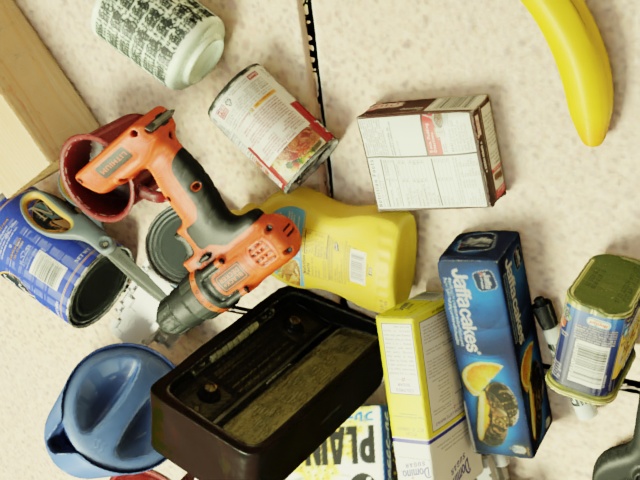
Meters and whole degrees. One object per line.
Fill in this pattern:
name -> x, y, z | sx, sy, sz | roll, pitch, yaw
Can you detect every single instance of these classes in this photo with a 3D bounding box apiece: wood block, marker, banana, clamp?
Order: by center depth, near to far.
banana -> 0.173, -0.162, 0.804 | 0.198, 0.037, 0.070 | 54, 149, -2
clamp -> 0.285, 0.191, 0.926 | 0.120, 0.039, 0.172 | 47, 131, 3
marker -> 0.214, 0.103, 0.936 | 0.020, 0.020, 0.121 | -15, 107, 38
wood block -> -0.328, -0.160, 1.093 | 0.091, 0.090, 0.206 | -29, 97, 40

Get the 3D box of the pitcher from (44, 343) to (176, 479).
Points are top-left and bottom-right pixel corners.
pitcher -> -0.225, 0.196, 1.178 | 0.149, 0.145, 0.243 | 20, 158, -15

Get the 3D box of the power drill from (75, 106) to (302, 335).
power drill -> -0.133, -0.014, 0.979 | 0.185, 0.057, 0.187 | -36, 101, 31

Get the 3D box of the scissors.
scissors -> -0.215, -0.013, 1.095 | 0.202, 0.096, 0.016 | 25, 162, 14

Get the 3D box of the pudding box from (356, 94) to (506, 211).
pudding box -> 0.094, -0.072, 0.903 | 0.114, 0.039, 0.090 | 1, 116, 35

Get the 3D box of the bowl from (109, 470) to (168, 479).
bowl -> -0.220, 0.367, 1.345 | 0.162, 0.055, 0.162 | 15, 123, 25

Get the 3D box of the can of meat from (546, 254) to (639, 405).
can of meat -> 0.226, 0.068, 0.856 | 0.057, 0.101, 0.084 | 18, 122, 23

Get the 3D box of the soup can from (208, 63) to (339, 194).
soup can -> -0.042, -0.100, 0.956 | 0.102, 0.068, 0.069 | 44, 131, 4

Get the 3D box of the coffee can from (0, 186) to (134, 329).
coffee can -> -0.288, 0.017, 1.154 | 0.140, 0.102, 0.103 | 31, 129, 18

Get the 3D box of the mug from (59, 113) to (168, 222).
mug -> -0.187, -0.071, 1.056 | 0.117, 0.081, 0.093 | 24, 126, 20

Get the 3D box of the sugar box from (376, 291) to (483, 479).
sugar box -> 0.100, 0.141, 0.959 | 0.048, 0.093, 0.176 | 1, 102, 35

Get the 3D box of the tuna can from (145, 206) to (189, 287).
tuna can -> -0.129, 0.007, 1.063 | 0.086, 0.086, 0.034 | 39, 173, 8

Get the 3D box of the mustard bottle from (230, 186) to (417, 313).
mustard bottle -> -0.006, 0.001, 0.995 | 0.192, 0.058, 0.096 | 15, 120, 26

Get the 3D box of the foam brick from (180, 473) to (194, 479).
foam brick -> -0.144, 0.310, 1.248 | 0.053, 0.078, 0.051 | 10, 119, 29
